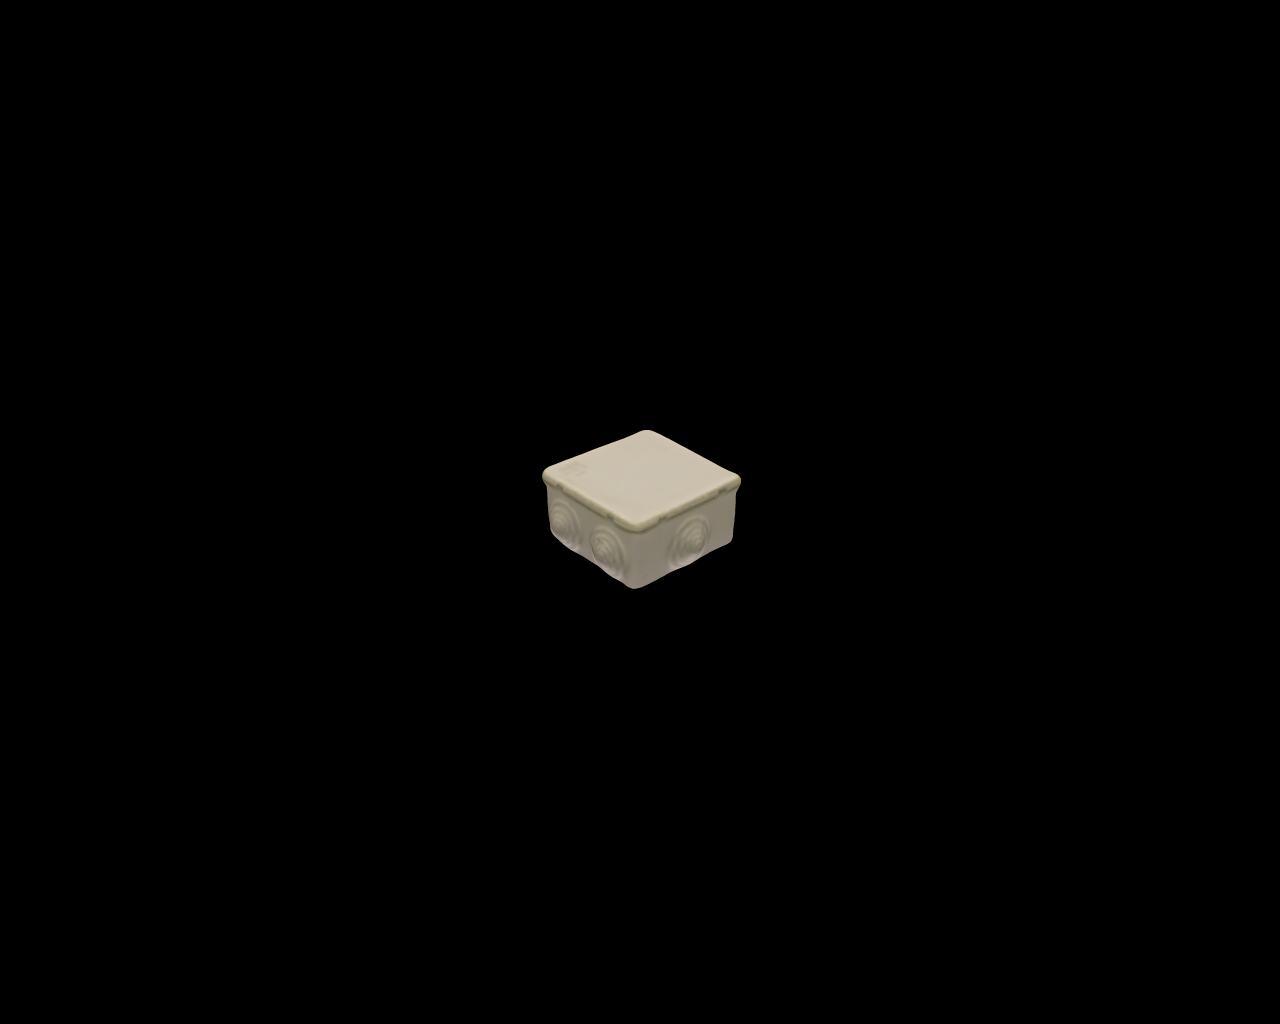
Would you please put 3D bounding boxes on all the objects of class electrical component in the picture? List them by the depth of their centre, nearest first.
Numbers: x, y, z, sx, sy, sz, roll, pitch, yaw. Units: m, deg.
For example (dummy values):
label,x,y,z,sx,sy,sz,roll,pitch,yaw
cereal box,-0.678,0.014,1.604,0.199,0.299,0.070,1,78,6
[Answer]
label,x,y,z,sx,sy,sz,roll,pitch,yaw
electrical component,0.001,-0.003,0.650,0.100,0.048,0.100,-24,39,-34
